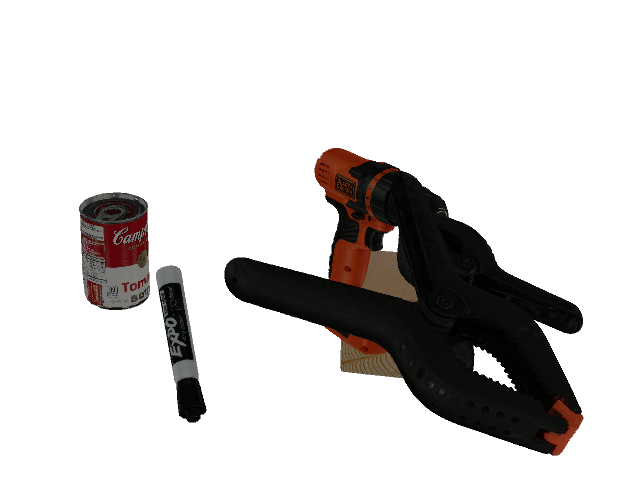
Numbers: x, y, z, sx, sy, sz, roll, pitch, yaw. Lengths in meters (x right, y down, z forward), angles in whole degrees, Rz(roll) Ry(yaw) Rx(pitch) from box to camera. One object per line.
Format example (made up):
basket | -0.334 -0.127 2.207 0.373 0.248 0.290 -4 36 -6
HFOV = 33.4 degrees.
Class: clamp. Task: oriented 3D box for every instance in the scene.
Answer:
clamp | 0.056 0.048 0.620 0.164 0.036 0.210 -23 56 -34
clamp | 0.124 0.031 0.846 0.120 0.039 0.171 -6 46 -24

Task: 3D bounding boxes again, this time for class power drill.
power drill | 0.054 0.014 1.065 0.057 0.188 0.185 -7 24 -32

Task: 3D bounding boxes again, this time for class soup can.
soup can | -0.209 0.011 1.086 0.068 0.102 0.068 2 26 -1

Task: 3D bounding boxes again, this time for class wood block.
wood block | 0.088 0.090 1.382 0.091 0.090 0.206 5 20 9

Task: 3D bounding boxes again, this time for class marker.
marker | -0.098 0.071 0.746 0.020 0.121 0.020 -10 -34 -7
